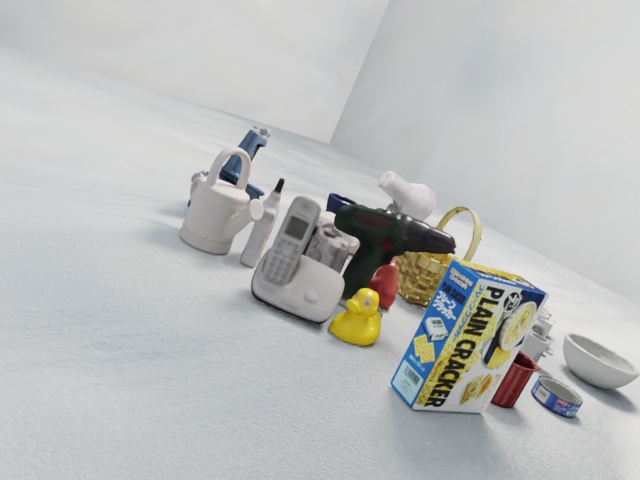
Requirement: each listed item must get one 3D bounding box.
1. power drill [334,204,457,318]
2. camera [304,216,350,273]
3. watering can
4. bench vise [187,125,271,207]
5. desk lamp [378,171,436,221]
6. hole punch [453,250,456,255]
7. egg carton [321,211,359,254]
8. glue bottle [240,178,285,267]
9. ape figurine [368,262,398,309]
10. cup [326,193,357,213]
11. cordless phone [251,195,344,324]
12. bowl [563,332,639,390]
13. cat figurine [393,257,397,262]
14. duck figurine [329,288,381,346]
[{"bbox_3d":[0.113,0.039,1.070,0.229,0.208,0.076,29,15,21],"label":"power drill"},{"bbox_3d":[0.012,0.004,1.253,0.142,0.101,0.137,31,16,26],"label":"camera"},{"bbox_3d":[-0.175,-0.076,1.058,0.172,0.194,0.101,26,15,11],"label":"watering can"},{"bbox_3d":[-0.178,-0.141,1.236,0.121,0.220,0.208,26,14,9],"label":"bench vise"},{"bbox_3d":[0.211,-0.084,1.662,0.204,0.213,0.117,15,17,-32],"label":"desk lamp"},{"bbox_3d":[0.309,0.044,1.603,0.100,0.091,0.109,34,17,35],"label":"hole punch"},{"bbox_3d":[0.036,-0.020,1.442,0.150,0.069,0.107,29,15,19],"label":"egg carton"},{"bbox_3d":[-0.102,-0.037,1.074,0.037,0.173,0.078,22,14,-5],"label":"glue bottle"},{"bbox_3d":[0.131,0.087,1.165,0.078,0.092,0.076,19,15,-19],"label":"ape figurine"},{"bbox_3d":[0.063,-0.069,1.612,0.118,0.095,0.091,21,14,-10],"label":"cup"},{"bbox_3d":[-0.019,0.032,0.936,0.147,0.185,0.094,23,14,-2],"label":"cordless phone"},{"bbox_3d":[0.605,0.278,1.263,0.167,0.075,0.167,22,14,-6],"label":"bowl"},{"bbox_3d":[0.209,0.031,1.436,0.067,0.118,0.128,31,16,28],"label":"cat figurine"},{"bbox_3d":[0.071,0.122,0.955,0.077,0.086,0.105,35,18,37],"label":"duck figurine"}]
